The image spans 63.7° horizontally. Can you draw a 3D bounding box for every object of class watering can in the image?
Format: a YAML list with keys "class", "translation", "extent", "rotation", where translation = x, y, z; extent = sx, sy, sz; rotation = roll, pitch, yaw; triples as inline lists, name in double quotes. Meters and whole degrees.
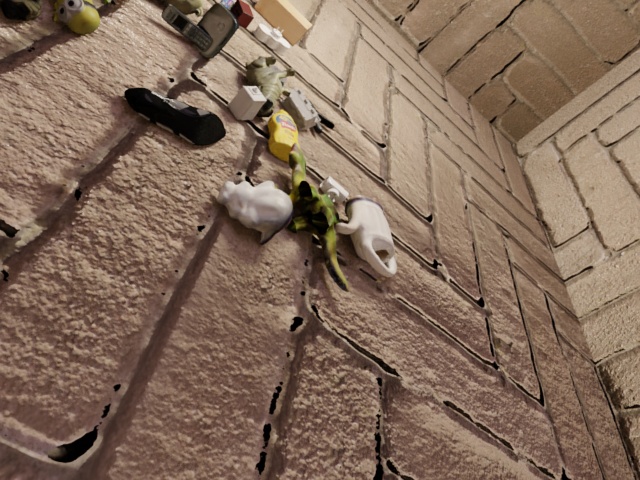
- class: "watering can"
  translation: [0.120, -0.030, 1.391]
  extent: [0.342, 0.103, 0.230]
  rotation: [41, 29, -48]

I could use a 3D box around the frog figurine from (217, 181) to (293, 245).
- class: "frog figurine"
  translation: [-0.141, -0.084, 1.152]
  extent: [0.157, 0.121, 0.140]
  rotation: [48, 49, -24]

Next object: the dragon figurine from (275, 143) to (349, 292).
- class: "dragon figurine"
  translation: [0.004, -0.067, 1.337]
  extent: [0.412, 0.121, 0.244]
  rotation: [63, 25, 5]
